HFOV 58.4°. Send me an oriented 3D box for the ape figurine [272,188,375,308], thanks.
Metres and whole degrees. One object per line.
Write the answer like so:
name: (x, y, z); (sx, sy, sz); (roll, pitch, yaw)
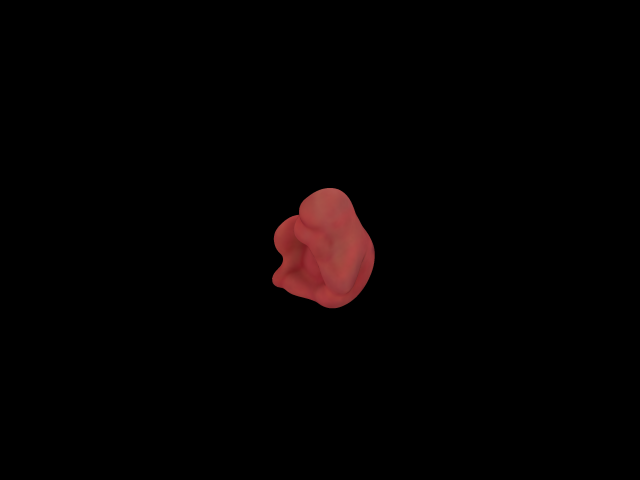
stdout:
ape figurine: (0.004, 0.001, 0.400); (0.076, 0.092, 0.077); (-13, 47, -12)
